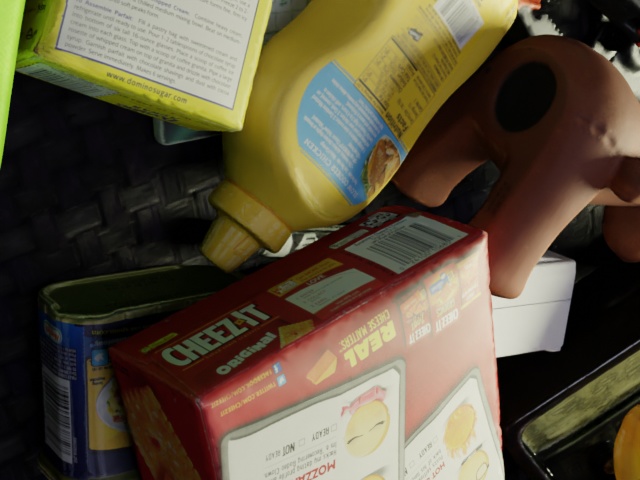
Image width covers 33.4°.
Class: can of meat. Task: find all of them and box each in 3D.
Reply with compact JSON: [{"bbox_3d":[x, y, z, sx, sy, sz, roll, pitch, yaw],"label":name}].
[{"bbox_3d":[-0.079,0.061,0.493,0.101,0.058,0.084,-9,109,-33],"label":"can of meat"}]

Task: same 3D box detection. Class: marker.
[{"bbox_3d":[-0.004,0.001,0.549,0.120,0.020,0.020,2,105,-36],"label":"marker"}]

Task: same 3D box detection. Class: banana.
[{"bbox_3d":[0.222,0.155,0.639,0.197,0.037,0.070,32,102,-34],"label":"banana"}]

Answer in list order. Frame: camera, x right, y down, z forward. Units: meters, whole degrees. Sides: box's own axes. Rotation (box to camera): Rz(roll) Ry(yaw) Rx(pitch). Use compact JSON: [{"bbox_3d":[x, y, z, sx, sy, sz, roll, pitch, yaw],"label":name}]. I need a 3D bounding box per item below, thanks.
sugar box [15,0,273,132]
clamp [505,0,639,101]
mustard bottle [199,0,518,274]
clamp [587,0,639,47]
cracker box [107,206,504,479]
[{"bbox_3d":[-0.058,-0.141,0.429,0.093,0.048,0.176,17,83,-36],"label":"sugar box"},{"bbox_3d":[0.179,-0.108,0.628,0.209,0.036,0.164,2,106,-33],"label":"clamp"},{"bbox_3d":[0.010,-0.064,0.492,0.191,0.058,0.096,-52,140,-6],"label":"mustard bottle"},{"bbox_3d":[0.157,-0.191,0.563,0.120,0.039,0.171,-35,105,-18],"label":"clamp"},{"bbox_3d":[0.007,0.111,0.492,0.163,0.072,0.214,-28,123,-34],"label":"cracker box"}]
